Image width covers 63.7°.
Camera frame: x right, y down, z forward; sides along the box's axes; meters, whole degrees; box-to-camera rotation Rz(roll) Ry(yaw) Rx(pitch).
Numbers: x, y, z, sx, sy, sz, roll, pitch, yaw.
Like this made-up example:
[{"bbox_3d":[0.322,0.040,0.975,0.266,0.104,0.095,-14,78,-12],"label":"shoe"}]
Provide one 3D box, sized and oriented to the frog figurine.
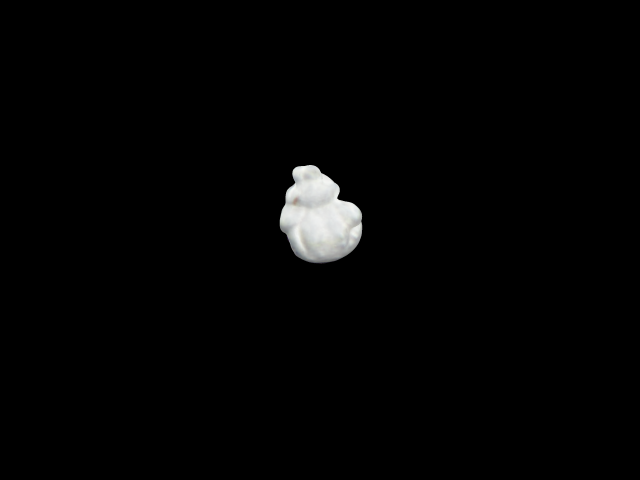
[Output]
[{"bbox_3d":[0.003,-0.043,0.850,0.137,0.155,0.126,4,45,4],"label":"frog figurine"}]
